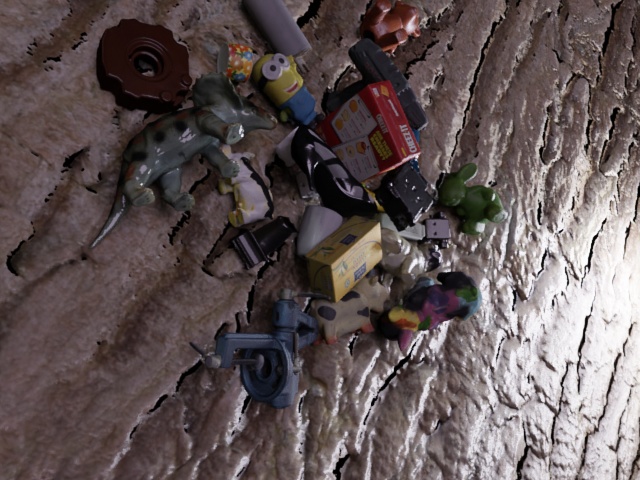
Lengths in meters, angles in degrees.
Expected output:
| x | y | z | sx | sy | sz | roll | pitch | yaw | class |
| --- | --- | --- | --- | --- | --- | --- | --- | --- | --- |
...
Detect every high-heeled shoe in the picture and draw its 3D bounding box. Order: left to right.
| x | y | z | sx | sy | sz | roll | pitch | yaw | class |
| --- | --- | --- | --- | --- | --- | --- | --- | --- | --- |
| 0.033 | -0.137 | 1.107 | 0.248 | 0.086 | 0.145 | 21 | 55 | -49 | high-heeled shoe |

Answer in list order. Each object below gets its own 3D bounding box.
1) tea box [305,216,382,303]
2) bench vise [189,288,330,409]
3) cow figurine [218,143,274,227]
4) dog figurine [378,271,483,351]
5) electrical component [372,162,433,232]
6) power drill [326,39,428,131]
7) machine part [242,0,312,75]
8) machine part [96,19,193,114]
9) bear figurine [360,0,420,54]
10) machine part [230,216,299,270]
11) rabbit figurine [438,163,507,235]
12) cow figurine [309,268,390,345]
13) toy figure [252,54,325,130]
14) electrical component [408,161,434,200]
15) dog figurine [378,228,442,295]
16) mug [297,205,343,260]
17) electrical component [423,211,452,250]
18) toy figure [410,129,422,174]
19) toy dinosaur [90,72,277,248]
| x | y | z | sx | sy | sz | roll | pitch | yaw | class |
| --- | --- | --- | --- | --- | --- | --- | --- | --- | --- |
| 0.052 | 0.035 | 1.078 | 0.169 | 0.068 | 0.098 | -41 | 135 | -37 | tea box |
| -0.100 | 0.189 | 0.954 | 0.240 | 0.129 | 0.223 | 13 | 90 | -49 | bench vise |
| -0.145 | -0.113 | 1.048 | 0.098 | 0.068 | 0.167 | -15 | 85 | -34 | cow figurine |
| 0.230 | 0.154 | 1.159 | 0.219 | 0.192 | 0.108 | -26 | 99 | -50 | dog figurine |
| 0.186 | -0.101 | 1.180 | 0.114 | 0.058 | 0.134 | 54 | 45 | -15 | electrical component |
| 0.113 | -0.304 | 1.184 | 0.086 | 0.207 | 0.232 | -35 | 94 | -28 | power drill |
| -0.094 | -0.469 | 1.172 | 0.079 | 0.079 | 0.243 | -38 | 98 | -34 | machine part |
| -0.325 | -0.323 | 0.998 | 0.179 | 0.056 | 0.179 | 9 | 71 | -29 | machine part |
| 0.197 | -0.547 | 1.350 | 0.196 | 0.132 | 0.120 | -34 | 99 | -28 | bear figurine |
| -0.108 | -0.004 | 1.063 | 0.139 | 0.039 | 0.084 | -32 | 90 | -33 | machine part |
| 0.370 | -0.114 | 1.347 | 0.170 | 0.121 | 0.159 | 20 | 61 | -30 | rabbit figurine |
| 0.063 | 0.133 | 1.111 | 0.195 | 0.085 | 0.127 | -13 | 91 | -34 | cow figurine |
| -0.072 | -0.310 | 1.143 | 0.180 | 0.089 | 0.082 | 51 | 43 | -22 | toy figure |
| 0.215 | -0.123 | 1.281 | 0.119 | 0.075 | 0.048 | 52 | 56 | -14 | electrical component |
| 0.185 | 0.020 | 1.220 | 0.190 | 0.121 | 0.172 | -31 | 98 | -49 | dog figurine |
| -0.002 | -0.003 | 1.113 | 0.109 | 0.081 | 0.107 | 41 | 65 | -52 | mug |
| 0.290 | -0.019 | 1.320 | 0.078 | 0.045 | 0.102 | -6 | 76 | -5 | electrical component |
| 0.219 | -0.222 | 1.319 | 0.064 | 0.058 | 0.154 | 4 | 80 | -26 | toy figure |
| -0.260 | -0.161 | 0.951 | 0.405 | 0.131 | 0.192 | -31 | 55 | -12 | toy dinosaur |
